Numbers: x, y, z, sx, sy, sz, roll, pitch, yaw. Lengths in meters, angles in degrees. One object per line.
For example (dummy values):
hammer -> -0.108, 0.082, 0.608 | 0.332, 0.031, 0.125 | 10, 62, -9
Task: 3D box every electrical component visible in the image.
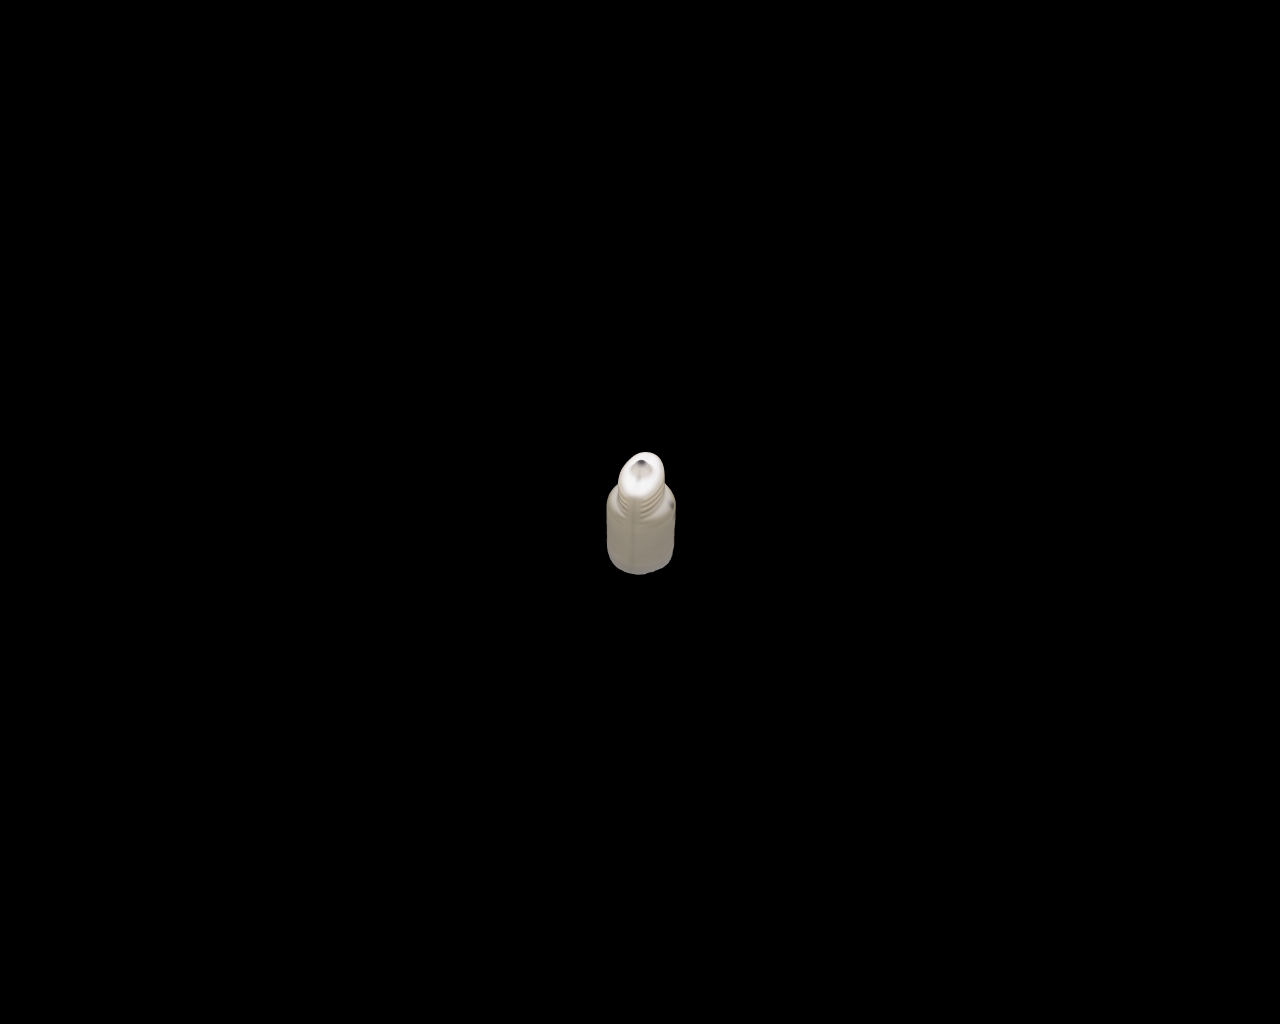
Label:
electrical component -> 0.001, -0.003, 0.650 | 0.043, 0.043, 0.080 | 0, -44, 0
